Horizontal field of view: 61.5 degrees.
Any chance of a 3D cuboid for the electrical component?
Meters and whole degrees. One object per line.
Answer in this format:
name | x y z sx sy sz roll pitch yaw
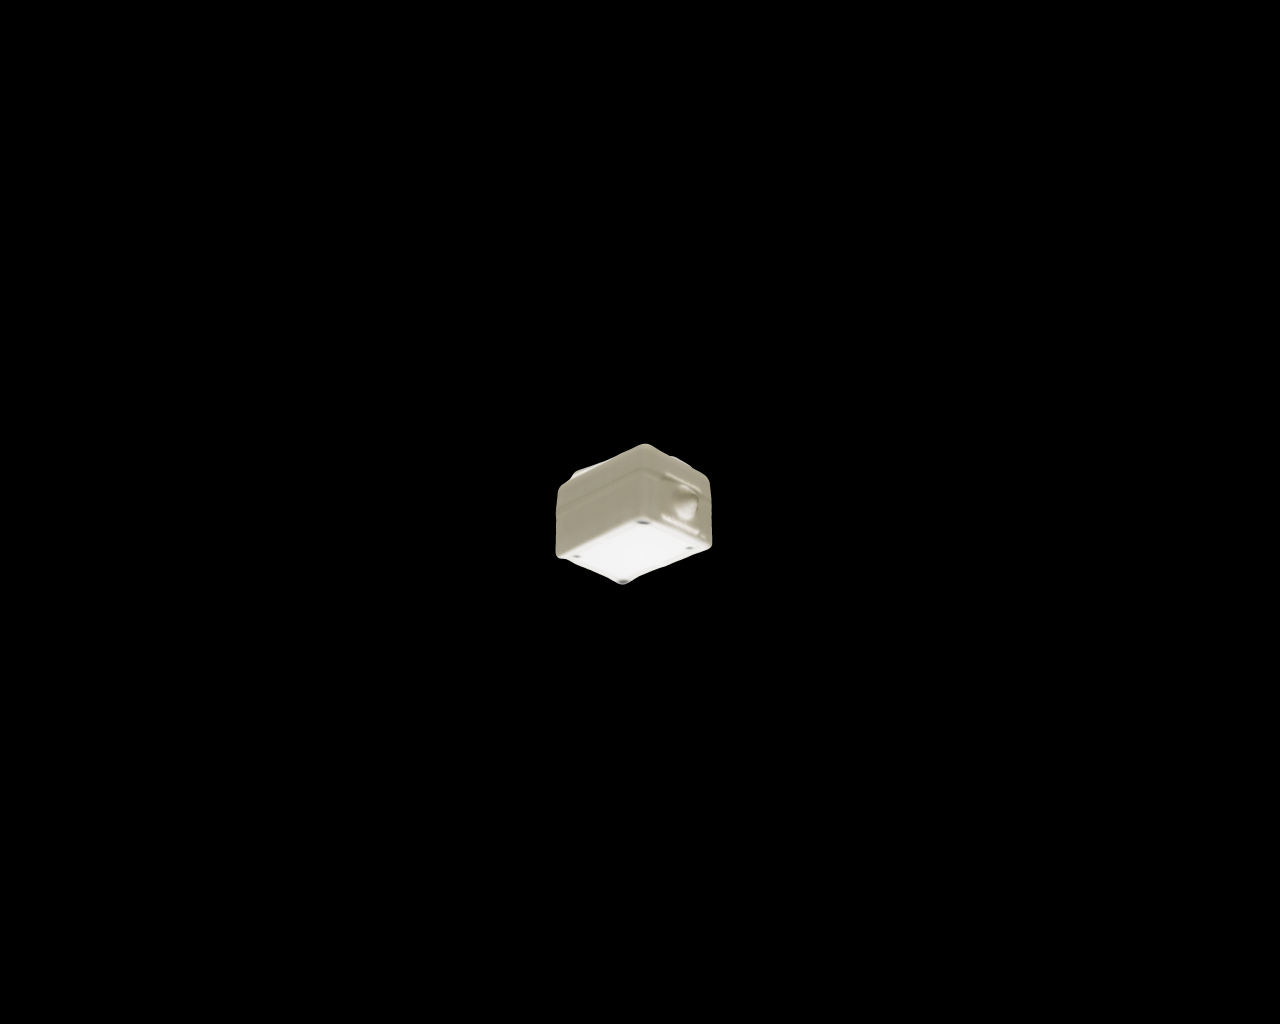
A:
electrical component | 0.001 -0.003 0.650 0.096 0.061 0.061 -25 -37 38
